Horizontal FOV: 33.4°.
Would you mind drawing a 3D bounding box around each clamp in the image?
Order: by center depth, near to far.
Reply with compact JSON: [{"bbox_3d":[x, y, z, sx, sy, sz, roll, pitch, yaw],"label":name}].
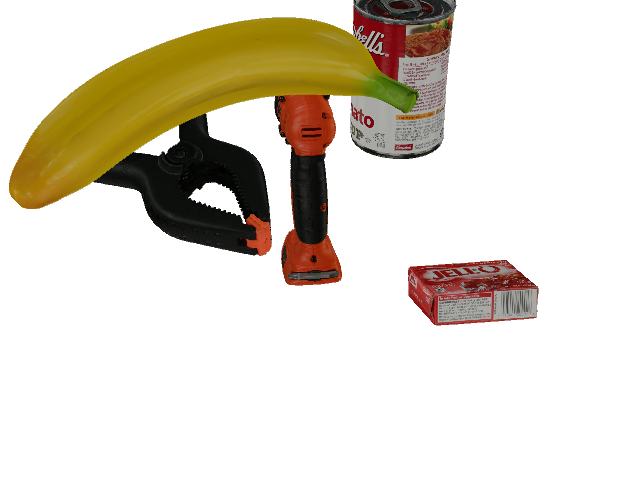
[{"bbox_3d":[-0.103,-0.063,0.830,0.210,0.036,0.164,33,58,27],"label":"clamp"}]

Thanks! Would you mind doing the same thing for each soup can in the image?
[{"bbox_3d":[0.055,-0.116,0.730,0.068,0.102,0.068,0,34,0],"label":"soup can"}]

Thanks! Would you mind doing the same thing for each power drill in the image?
[{"bbox_3d":[-0.016,-0.063,1.043,0.057,0.188,0.184,-5,20,-3],"label":"power drill"}]

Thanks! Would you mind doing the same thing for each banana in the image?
[{"bbox_3d":[-0.053,-0.067,0.490,0.197,0.037,0.070,-18,47,-22],"label":"banana"}]

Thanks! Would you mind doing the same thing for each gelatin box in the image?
[{"bbox_3d":[0.123,0.041,0.869,0.089,0.030,0.073,-3,17,-10],"label":"gelatin box"}]
